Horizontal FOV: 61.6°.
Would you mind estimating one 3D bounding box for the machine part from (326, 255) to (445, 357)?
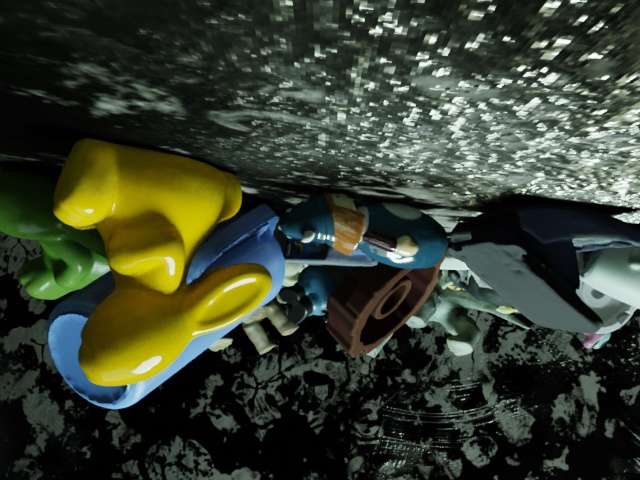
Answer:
[{"bbox_3d":[0.080,0.063,0.671,0.056,0.179,0.179,41,-167,26],"label":"machine part"}]

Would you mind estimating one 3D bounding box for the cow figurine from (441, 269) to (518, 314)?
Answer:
[{"bbox_3d":[0.224,0.048,0.737,0.068,0.098,0.167,2,179,-39],"label":"cow figurine"}]

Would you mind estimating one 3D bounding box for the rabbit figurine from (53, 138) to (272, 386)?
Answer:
[{"bbox_3d":[-0.127,0.025,0.413,0.162,0.173,0.122,13,168,-30],"label":"rabbit figurine"}]

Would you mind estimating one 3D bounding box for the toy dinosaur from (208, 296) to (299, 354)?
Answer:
[{"bbox_3d":[-0.164,0.066,0.832,0.105,0.199,0.470,-38,151,4],"label":"toy dinosaur"}]

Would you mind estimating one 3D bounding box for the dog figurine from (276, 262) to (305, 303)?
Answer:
[{"bbox_3d":[-0.091,0.011,0.794,0.190,0.121,0.172,27,159,-37],"label":"dog figurine"}]

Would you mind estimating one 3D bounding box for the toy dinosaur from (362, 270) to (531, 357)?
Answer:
[{"bbox_3d":[0.169,0.090,0.895,0.405,0.192,0.131,-5,133,39],"label":"toy dinosaur"}]

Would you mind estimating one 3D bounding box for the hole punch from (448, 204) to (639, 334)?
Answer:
[{"bbox_3d":[0.186,0.007,0.452,0.116,0.092,0.142,37,176,-2],"label":"hole punch"}]

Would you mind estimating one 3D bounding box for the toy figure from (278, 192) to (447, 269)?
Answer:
[{"bbox_3d":[0.039,-0.011,0.483,0.154,0.058,0.064,13,167,-21],"label":"toy figure"}]

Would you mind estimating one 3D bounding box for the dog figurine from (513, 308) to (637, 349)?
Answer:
[{"bbox_3d":[0.449,0.087,0.989,0.219,0.191,0.108,44,-158,32],"label":"dog figurine"}]

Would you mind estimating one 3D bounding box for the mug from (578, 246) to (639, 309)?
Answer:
[{"bbox_3d":[0.300,0.028,0.491,0.107,0.080,0.109,14,-179,8],"label":"mug"}]

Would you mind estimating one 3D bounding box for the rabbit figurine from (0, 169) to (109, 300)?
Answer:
[{"bbox_3d":[-0.265,-0.010,0.554,0.159,0.121,0.170,1,160,11],"label":"rabbit figurine"}]

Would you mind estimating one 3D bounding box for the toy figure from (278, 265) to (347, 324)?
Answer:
[{"bbox_3d":[0.033,0.052,0.744,0.180,0.082,0.089,-28,-156,-36],"label":"toy figure"}]

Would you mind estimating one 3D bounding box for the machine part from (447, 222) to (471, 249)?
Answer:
[{"bbox_3d":[0.188,0.002,0.588,0.084,0.039,0.138,-5,169,25],"label":"machine part"}]

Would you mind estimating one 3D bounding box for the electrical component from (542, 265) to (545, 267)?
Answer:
[{"bbox_3d":[0.242,0.023,0.574,0.078,0.045,0.102,-10,-177,45],"label":"electrical component"}]

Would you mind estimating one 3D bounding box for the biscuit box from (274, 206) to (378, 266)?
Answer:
[{"bbox_3d":[-0.001,-0.002,0.619,0.063,0.059,0.203,8,175,-23],"label":"biscuit box"}]
